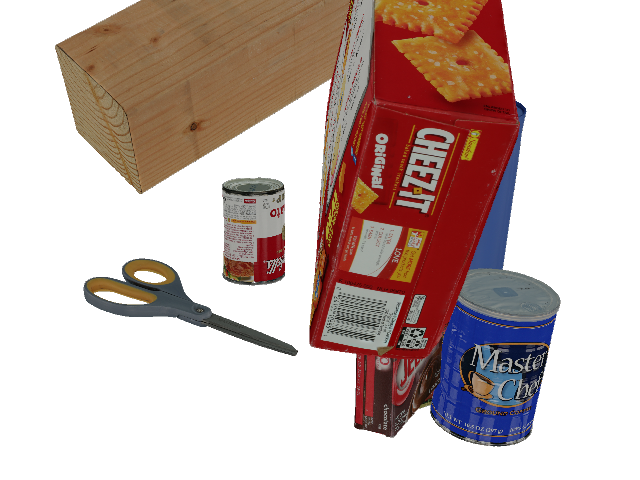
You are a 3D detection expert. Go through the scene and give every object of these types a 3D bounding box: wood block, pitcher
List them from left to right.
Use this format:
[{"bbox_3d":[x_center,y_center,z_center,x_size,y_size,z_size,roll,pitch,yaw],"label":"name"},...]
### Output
[{"bbox_3d":[-0.080,-0.138,0.802,0.205,0.091,0.090,-34,60,-24],"label":"wood block"},{"bbox_3d":[0.159,-0.043,1.241,0.149,0.243,0.145,-8,24,-20],"label":"pitcher"}]

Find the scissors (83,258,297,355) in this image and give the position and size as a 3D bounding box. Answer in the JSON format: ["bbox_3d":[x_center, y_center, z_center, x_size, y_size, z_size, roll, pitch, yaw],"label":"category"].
[{"bbox_3d":[-0.109,0.055,0.950,0.202,0.016,0.096,11,29,7],"label":"scissors"}]

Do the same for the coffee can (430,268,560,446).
[{"bbox_3d":[0.166,0.111,1.029,0.103,0.140,0.103,6,22,-3],"label":"coffee can"}]

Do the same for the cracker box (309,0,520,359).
[{"bbox_3d":[0.045,-0.070,0.563,0.072,0.213,0.164,9,-46,-4],"label":"cracker box"}]

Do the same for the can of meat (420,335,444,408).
[{"bbox_3d":[0.129,0.157,1.330,0.101,0.084,0.058,-11,29,-27],"label":"can of meat"}]

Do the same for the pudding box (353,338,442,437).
[{"bbox_3d":[0.064,0.092,0.855,0.039,0.090,0.113,9,20,22],"label":"pudding box"}]

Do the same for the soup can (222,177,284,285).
[{"bbox_3d":[-0.072,-0.011,1.142,0.068,0.102,0.068,1,17,0],"label":"soup can"}]
